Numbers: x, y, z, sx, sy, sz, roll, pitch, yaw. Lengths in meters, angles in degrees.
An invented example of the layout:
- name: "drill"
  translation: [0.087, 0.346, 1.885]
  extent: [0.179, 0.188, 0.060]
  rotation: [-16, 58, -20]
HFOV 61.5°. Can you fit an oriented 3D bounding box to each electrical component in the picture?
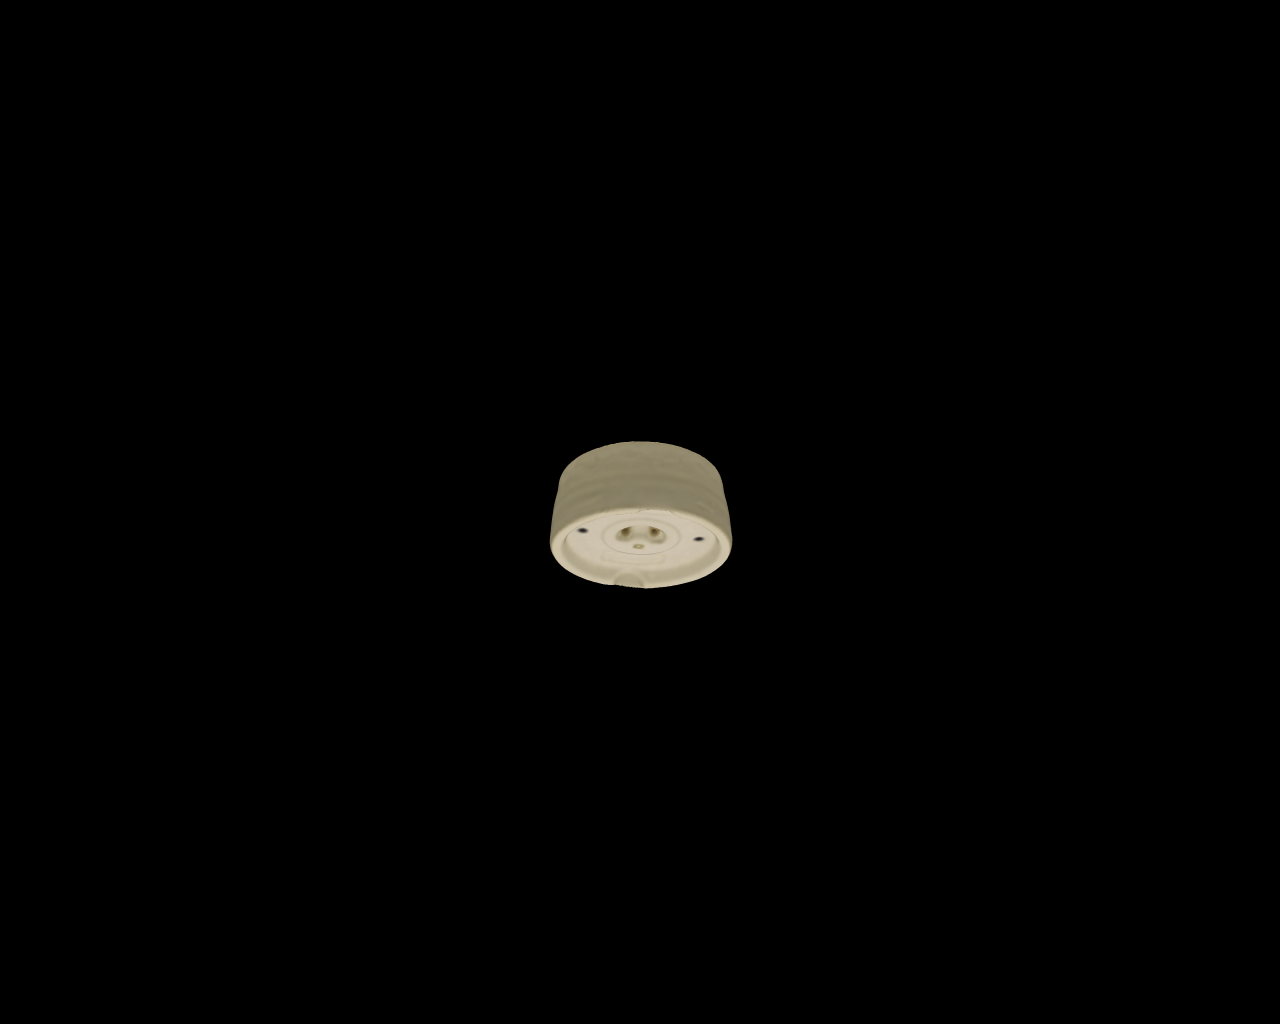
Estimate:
- name: "electrical component"
  translation: [0.001, -0.003, 0.650]
  extent: [0.108, 0.060, 0.108]
  rotation: [0, -29, 0]
